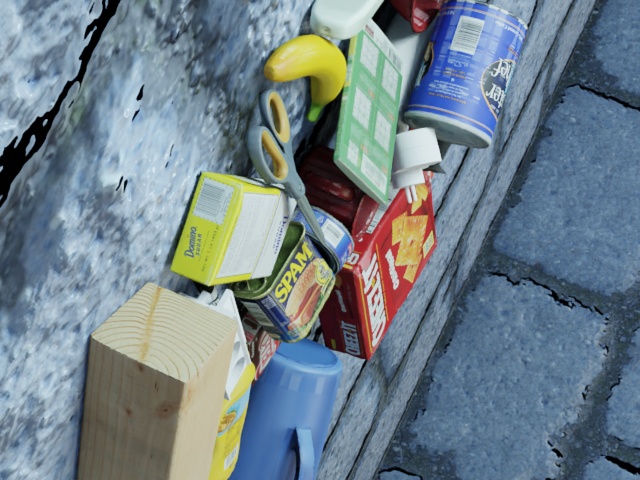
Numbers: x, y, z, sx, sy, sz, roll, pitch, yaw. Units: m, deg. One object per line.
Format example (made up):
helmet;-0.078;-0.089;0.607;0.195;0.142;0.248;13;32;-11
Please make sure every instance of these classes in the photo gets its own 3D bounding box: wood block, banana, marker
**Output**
wood block;-0.142;0.154;0.902;0.090;0.090;0.206;-48;156;-52
banana;-0.006;-0.159;1.007;0.197;0.037;0.069;26;85;-76
marker;-0.106;0.060;1.031;0.020;0.020;0.121;-60;165;-23

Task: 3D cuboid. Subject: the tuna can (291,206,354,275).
tuna can;-0.008;0.001;1.163;0.033;0.086;0.086;-57;163;-27

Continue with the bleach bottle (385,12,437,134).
bleach bottle;0.116;-0.247;1.272;0.102;0.068;0.250;78;36;-67

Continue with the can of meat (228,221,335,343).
can of meat;-0.036;0.045;1.114;0.102;0.058;0.084;-59;134;-28

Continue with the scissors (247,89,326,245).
scissors;-0.026;-0.070;1.003;0.201;0.016;0.096;45;43;-64

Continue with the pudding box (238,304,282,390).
pudding box;-0.070;0.103;1.191;0.090;0.039;0.113;-57;163;-31

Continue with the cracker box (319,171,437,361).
cracker box;0.071;0.015;1.318;0.213;0.072;0.164;-56;149;-36

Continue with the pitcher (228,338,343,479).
pitcher;-0.050;0.247;1.294;0.144;0.149;0.243;-17;126;-67

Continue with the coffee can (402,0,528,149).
coffee can;0.162;-0.185;1.196;0.102;0.103;0.140;33;75;-76

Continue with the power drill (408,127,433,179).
power drill;0.142;-0.174;1.394;0.184;0.057;0.188;-32;136;-86

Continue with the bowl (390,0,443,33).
bowl;0.111;-0.310;1.162;0.162;0.055;0.162;-59;164;-29

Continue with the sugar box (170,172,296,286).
sugar box;-0.074;-0.011;0.980;0.176;0.048;0.093;-5;115;-78

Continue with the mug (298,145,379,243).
mug;0.017;-0.055;1.169;0.093;0.081;0.117;-68;166;4

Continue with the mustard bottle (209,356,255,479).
mustard bottle;-0.107;0.176;1.132;0.096;0.058;0.192;-48;158;-54

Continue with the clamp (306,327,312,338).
clamp;-0.020;0.052;1.296;0.164;0.036;0.209;-70;164;7
